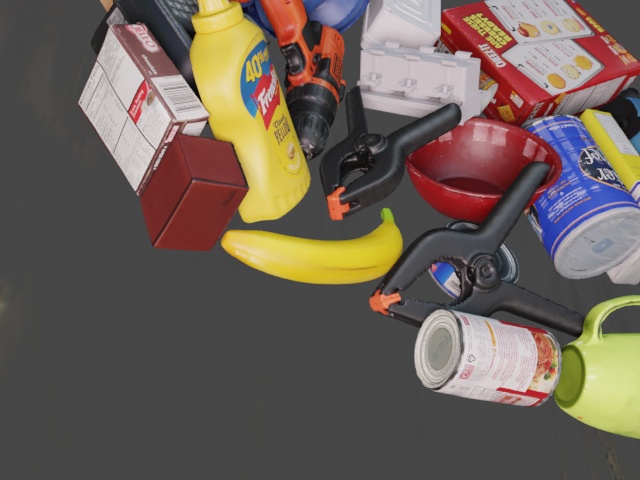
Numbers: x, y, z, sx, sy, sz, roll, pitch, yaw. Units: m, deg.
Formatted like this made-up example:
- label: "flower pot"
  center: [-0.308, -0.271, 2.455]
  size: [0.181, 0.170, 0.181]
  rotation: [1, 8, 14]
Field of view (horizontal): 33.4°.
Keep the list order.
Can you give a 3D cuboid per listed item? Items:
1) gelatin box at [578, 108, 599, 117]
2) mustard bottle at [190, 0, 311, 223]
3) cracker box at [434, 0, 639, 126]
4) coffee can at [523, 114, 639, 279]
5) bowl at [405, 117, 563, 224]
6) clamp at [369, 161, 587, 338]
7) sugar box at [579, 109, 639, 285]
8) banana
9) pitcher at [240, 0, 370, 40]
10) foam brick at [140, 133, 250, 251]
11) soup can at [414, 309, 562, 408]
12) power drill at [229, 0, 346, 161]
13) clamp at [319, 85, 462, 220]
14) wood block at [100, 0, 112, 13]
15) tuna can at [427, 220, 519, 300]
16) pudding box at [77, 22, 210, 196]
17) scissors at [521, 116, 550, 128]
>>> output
- label: "gelatin box"
  center: [0.348, -0.178, 1.374]
  size: [0.089, 0.030, 0.073]
  rotation: [43, 38, 11]
- label: "mustard bottle"
  center: [-0.063, -0.117, 0.878]
  size: [0.096, 0.058, 0.191]
  rotation: [-59, 136, -55]
- label: "cracker box"
  center: [0.259, -0.219, 1.291]
  size: [0.213, 0.072, 0.164]
  rotation: [-21, 61, -34]
- label: "coffee can"
  center: [0.259, -0.045, 1.099]
  size: [0.102, 0.103, 0.140]
  rotation: [5, 46, -34]
- label: "bowl"
  center: [0.153, -0.063, 1.051]
  size: [0.162, 0.055, 0.162]
  rotation: [4, 34, -3]
- label: "clamp"
  center: [0.145, 0.037, 0.932]
  size: [0.209, 0.036, 0.164]
  rotation: [-22, 87, -21]
- label: "sugar box"
  center: [0.314, -0.048, 1.152]
  size: [0.048, 0.093, 0.176]
  rotation: [6, 45, -32]
- label: "banana"
  center: [0.008, 0.010, 0.906]
  size: [0.197, 0.037, 0.070]
  rotation: [-7, 36, -43]
- label: "pitcher"
  center: [-0.031, -0.341, 1.177]
  size: [0.149, 0.145, 0.243]
  rotation: [7, 42, -32]
- label: "foam brick"
  center: [-0.099, -0.036, 0.837]
  size: [0.052, 0.078, 0.051]
  rotation: [6, 45, -35]
- label: "soup can"
  center: [0.137, 0.098, 0.879]
  size: [0.102, 0.069, 0.068]
  rotation: [13, 42, -26]
- label: "power drill"
  center: [-0.035, -0.189, 1.001]
  size: [0.184, 0.057, 0.187]
  rotation: [-83, 152, -45]
- label: "clamp"
  center: [0.060, -0.084, 1.000]
  size: [0.120, 0.039, 0.171]
  rotation: [3, 49, 24]
- label: "wood block"
  center: [-0.139, -0.311, 1.002]
  size: [0.090, 0.206, 0.090]
  rotation: [-6, 53, -41]
- label: "tuna can"
  center: [0.142, 0.022, 0.993]
  size: [0.086, 0.034, 0.086]
  rotation: [21, 39, -18]
- label: "pudding box"
  center: [-0.146, -0.107, 0.869]
  size: [0.039, 0.090, 0.113]
  rotation: [-12, 57, -41]
- label: "scissors"
  center: [0.237, -0.115, 1.219]
  size: [0.201, 0.096, 0.016]
  rotation: [4, 68, -76]
